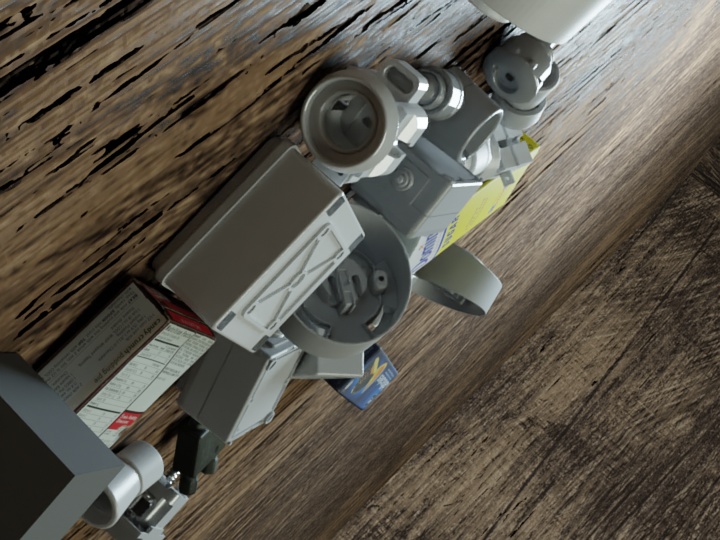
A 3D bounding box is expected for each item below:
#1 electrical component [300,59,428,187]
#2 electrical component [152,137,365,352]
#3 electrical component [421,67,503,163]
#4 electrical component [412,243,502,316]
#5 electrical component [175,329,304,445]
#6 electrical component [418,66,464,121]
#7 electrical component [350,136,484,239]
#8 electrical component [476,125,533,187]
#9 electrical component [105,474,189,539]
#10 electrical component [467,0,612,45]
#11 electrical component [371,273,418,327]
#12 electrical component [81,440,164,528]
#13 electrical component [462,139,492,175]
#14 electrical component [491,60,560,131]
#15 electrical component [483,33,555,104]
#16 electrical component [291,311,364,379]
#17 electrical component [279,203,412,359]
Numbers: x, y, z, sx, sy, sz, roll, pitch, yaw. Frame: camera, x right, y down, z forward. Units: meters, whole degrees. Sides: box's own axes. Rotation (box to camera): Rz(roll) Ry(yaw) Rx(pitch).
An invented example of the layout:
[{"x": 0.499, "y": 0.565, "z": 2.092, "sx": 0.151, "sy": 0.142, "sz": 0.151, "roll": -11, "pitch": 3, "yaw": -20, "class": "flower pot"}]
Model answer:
[{"x": 0.000, "y": -0.084, "z": 0.616, "sx": 0.078, "sy": 0.058, "sz": 0.057, "roll": -52, "pitch": 169, "yaw": 18, "class": "electrical component"}, {"x": -0.057, "y": -0.012, "z": 0.647, "sx": 0.108, "sy": 0.056, "sz": 0.108, "roll": -47, "pitch": 167, "yaw": -4, "class": "electrical component"}, {"x": 0.070, "y": -0.111, "z": 0.779, "sx": 0.055, "sy": 0.047, "sz": 0.055, "roll": -44, "pitch": 166, "yaw": -14, "class": "electrical component"}, {"x": 0.093, "y": 0.011, "z": 1.102, "sx": 0.064, "sy": 0.099, "sz": 0.099, "roll": -52, "pitch": 167, "yaw": -6, "class": "electrical component"}, {"x": -0.086, "y": 0.068, "z": 0.790, "sx": 0.062, "sy": 0.061, "sz": 0.096, "roll": -23, "pitch": 144, "yaw": -61, "class": "electrical component"}, {"x": 0.046, "y": -0.118, "z": 0.710, "sx": 0.035, "sy": 0.035, "sz": 0.061, "roll": -51, "pitch": 164, "yaw": 16, "class": "electrical component"}, {"x": 0.038, "y": -0.061, "z": 0.791, "sx": 0.061, "sy": 0.062, "sz": 0.096, "roll": -52, "pitch": 166, "yaw": 19, "class": "electrical component"}, {"x": 0.110, "y": -0.102, "z": 0.914, "sx": 0.055, "sy": 0.066, "sz": 0.048, "roll": -18, "pitch": 176, "yaw": -42, "class": "electrical component"}, {"x": -0.180, "y": 0.201, "z": 0.903, "sx": 0.063, "sy": 0.042, "sz": 0.081, "roll": -47, "pitch": 167, "yaw": -9, "class": "electrical component"}, {"x": 0.080, "y": -0.161, "z": 0.545, "sx": 0.060, "sy": 0.108, "sz": 0.108, "roll": -48, "pitch": 168, "yaw": 29, "class": "electrical component"}, {"x": 0.025, "y": 0.020, "z": 1.033, "sx": 0.065, "sy": 0.044, "sz": 0.044, "roll": -54, "pitch": 166, "yaw": 6, "class": "electrical component"}, {"x": -0.175, "y": 0.154, "z": 0.789, "sx": 0.044, "sy": 0.044, "sz": 0.065, "roll": -56, "pitch": 169, "yaw": 33, "class": "electrical component"}, {"x": 0.075, "y": -0.091, "z": 0.861, "sx": 0.062, "sy": 0.043, "sz": 0.043, "roll": -29, "pitch": 158, "yaw": -49, "class": "electrical component"}, {"x": 0.134, "y": -0.147, "z": 0.880, "sx": 0.045, "sy": 0.045, "sz": 0.055, "roll": -40, "pitch": 166, "yaw": -27, "class": "electrical component"}, {"x": 0.128, "y": -0.161, "z": 0.824, "sx": 0.062, "sy": 0.048, "sz": 0.048, "roll": -48, "pitch": 169, "yaw": -29, "class": "electrical component"}, {"x": -0.035, "y": 0.045, "z": 0.836, "sx": 0.047, "sy": 0.076, "sz": 0.066, "roll": 7, "pitch": 170, "yaw": -39, "class": "electrical component"}, {"x": -0.016, "y": 0.010, "z": 0.759, "sx": 0.099, "sy": 0.099, "sz": 0.064, "roll": -39, "pitch": 171, "yaw": -32, "class": "electrical component"}]
